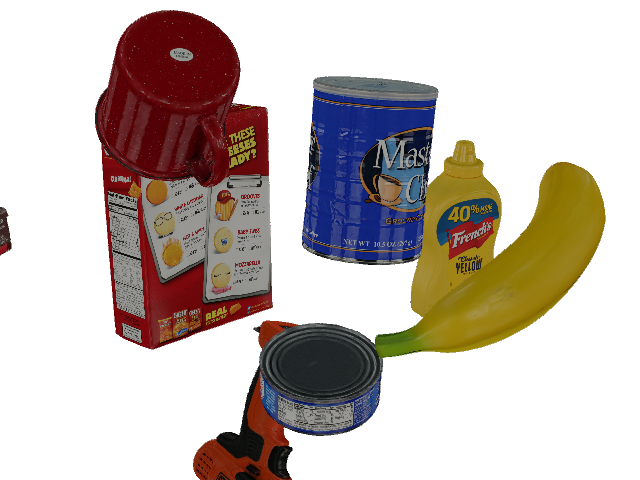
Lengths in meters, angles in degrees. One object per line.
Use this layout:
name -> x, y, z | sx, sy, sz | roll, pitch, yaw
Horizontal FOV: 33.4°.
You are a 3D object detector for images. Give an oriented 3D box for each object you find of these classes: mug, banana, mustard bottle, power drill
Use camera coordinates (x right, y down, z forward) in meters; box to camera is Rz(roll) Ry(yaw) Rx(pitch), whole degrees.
mug -> -0.095, -0.089, 0.714 | 0.093, 0.117, 0.082 | -22, -18, -26
banana -> 0.108, 0.004, 0.557 | 0.070, 0.037, 0.197 | 14, 36, 37
mustard bottle -> 0.148, -0.013, 1.140 | 0.096, 0.192, 0.058 | -8, 23, -25
power drill -> -0.031, 0.181, 0.974 | 0.057, 0.188, 0.185 | 14, 11, -47

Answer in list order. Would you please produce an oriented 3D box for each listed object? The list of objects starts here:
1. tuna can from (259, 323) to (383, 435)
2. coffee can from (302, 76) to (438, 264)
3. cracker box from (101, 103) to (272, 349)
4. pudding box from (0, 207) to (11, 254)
tuna can -> 0.000, 0.096, 0.743 | 0.086, 0.034, 0.086 | 1, 32, -1
coffee can -> 0.040, -0.061, 0.888 | 0.103, 0.140, 0.103 | 4, 14, -1
cracker box -> -0.129, -0.019, 1.055 | 0.072, 0.214, 0.163 | 13, 21, 42
pudding box -> -0.294, -0.002, 0.763 | 0.114, 0.039, 0.089 | 13, 30, 26
